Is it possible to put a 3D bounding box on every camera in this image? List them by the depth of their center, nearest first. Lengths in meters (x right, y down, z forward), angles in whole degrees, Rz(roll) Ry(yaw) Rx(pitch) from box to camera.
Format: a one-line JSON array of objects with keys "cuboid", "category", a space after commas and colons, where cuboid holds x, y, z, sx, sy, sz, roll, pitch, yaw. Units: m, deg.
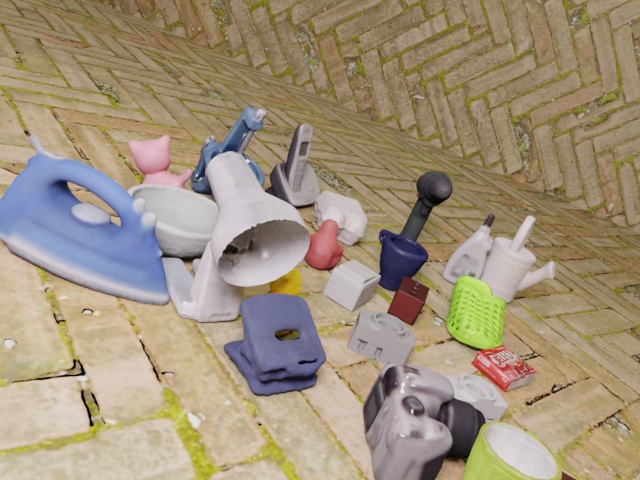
[{"cuboid": [0.132, 0.216, 0.676, 0.137, 0.101, 0.143, 19, 22, -10], "category": "camera"}]

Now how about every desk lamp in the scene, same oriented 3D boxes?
[{"cuboid": [-0.122, 0.005, 0.755, 0.118, 0.213, 0.202, 5, 28, -39], "category": "desk lamp"}]

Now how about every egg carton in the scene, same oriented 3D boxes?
[{"cuboid": [0.043, -0.049, 1.246, 0.107, 0.069, 0.150, 16, 23, -17], "category": "egg carton"}]

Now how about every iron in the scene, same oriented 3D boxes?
[{"cuboid": [-0.295, -0.028, 0.754, 0.258, 0.141, 0.119, 25, 22, 4], "category": "iron"}]

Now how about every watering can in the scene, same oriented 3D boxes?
[{"cuboid": [0.431, 0.038, 1.267, 0.173, 0.194, 0.101, 24, 21, 3], "category": "watering can"}]

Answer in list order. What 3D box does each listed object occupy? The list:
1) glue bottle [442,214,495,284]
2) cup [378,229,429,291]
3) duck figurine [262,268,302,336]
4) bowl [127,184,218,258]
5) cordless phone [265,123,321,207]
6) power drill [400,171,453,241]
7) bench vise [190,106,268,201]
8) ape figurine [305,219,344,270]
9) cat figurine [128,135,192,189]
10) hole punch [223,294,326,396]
[{"cuboid": [0.333, 0.021, 1.234, 0.078, 0.173, 0.037, 26, 22, 7], "category": "glue bottle"}, {"cuboid": [0.140, 0.041, 1.098, 0.092, 0.095, 0.117, 3, 30, -42], "category": "cup"}, {"cuboid": [-0.057, 0.080, 0.821, 0.077, 0.086, 0.104, 24, 21, 1], "category": "duck figurine"}, {"cuboid": [-0.227, -0.019, 0.894, 0.167, 0.075, 0.167, 20, 22, -8], "category": "bowl"}, {"cuboid": [-0.036, -0.170, 1.290, 0.094, 0.185, 0.148, 31, 23, 19], "category": "cordless phone"}, {"cuboid": [0.227, -0.059, 1.265, 0.075, 0.208, 0.229, 22, 21, -2], "category": "power drill"}, {"cuboid": [-0.179, -0.168, 1.092, 0.206, 0.220, 0.122, 36, 25, 30], "category": "bench vise"}, {"cuboid": [0.010, 0.004, 1.058, 0.077, 0.092, 0.076, 27, 22, 9], "category": "ape figurine"}, {"cuboid": [-0.286, -0.128, 1.029, 0.127, 0.118, 0.067, 28, 22, 12], "category": "cat figurine"}, {"cuboid": [-0.048, 0.127, 0.713, 0.109, 0.091, 0.100, 2, 30, -42], "category": "hole punch"}]
